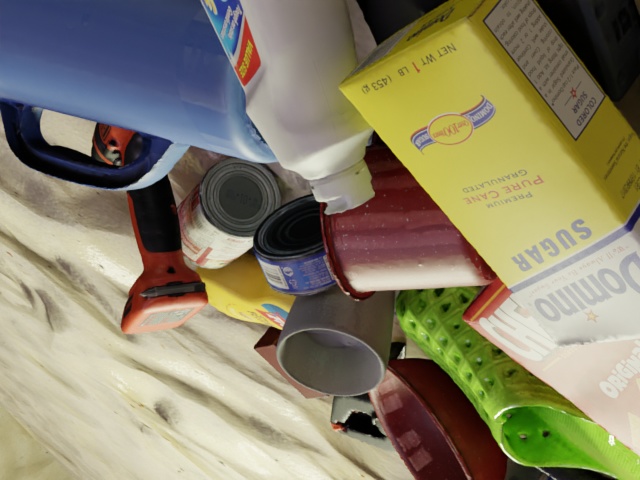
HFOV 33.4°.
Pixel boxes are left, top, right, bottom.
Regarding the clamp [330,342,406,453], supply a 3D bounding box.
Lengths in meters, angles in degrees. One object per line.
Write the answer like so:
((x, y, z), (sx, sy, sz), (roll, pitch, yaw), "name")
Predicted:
((0.066, 0.157, 1.007), (0.164, 0.036, 0.210), (50, 150, -20), "clamp")

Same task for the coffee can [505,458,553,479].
((0.206, 0.245, 0.877), (0.140, 0.102, 0.103), (41, 156, -3), "coffee can")

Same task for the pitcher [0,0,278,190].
((-0.113, -0.117, 0.670), (0.243, 0.145, 0.149), (20, 150, 31), "pitcher")

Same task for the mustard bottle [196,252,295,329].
((-0.016, 0.054, 0.916), (0.192, 0.058, 0.096), (13, 160, 43), "mustard bottle")

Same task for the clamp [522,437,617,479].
((0.221, 0.200, 0.792), (0.171, 0.039, 0.120), (-9, 101, 12), "clamp")

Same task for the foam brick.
((-0.014, 0.107, 1.015), (0.078, 0.053, 0.051), (46, 155, -12), "foam brick")

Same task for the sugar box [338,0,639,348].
((0.098, -0.028, 0.482), (0.176, 0.048, 0.094), (50, 148, -14), "sugar box")

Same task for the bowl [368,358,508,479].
((0.102, 0.153, 0.861), (0.162, 0.055, 0.162), (53, 163, 23), "bowl")

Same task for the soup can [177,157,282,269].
((-0.077, -0.021, 0.866), (0.068, 0.068, 0.102), (42, 156, -5), "soup can")

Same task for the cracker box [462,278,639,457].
((0.202, 0.063, 0.607), (0.214, 0.072, 0.164), (37, 155, 7), "cracker box")

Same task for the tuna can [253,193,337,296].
((-0.005, 0.001, 0.776), (0.086, 0.086, 0.033), (13, 136, 45), "tuna can")

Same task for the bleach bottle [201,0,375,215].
((-0.027, -0.131, 0.509), (0.103, 0.068, 0.251), (11, 126, 67), "bleach bottle")

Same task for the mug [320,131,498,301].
((0.056, -0.026, 0.594), (0.082, 0.117, 0.093), (-4, 170, 27), "mug")

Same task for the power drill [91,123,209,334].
((-0.145, -0.023, 0.860), (0.185, 0.057, 0.187), (143, 116, -66), "power drill")

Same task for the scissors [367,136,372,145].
((0.042, -0.044, 0.664), (0.202, 0.016, 0.096), (-2, 123, 40), "scissors")
